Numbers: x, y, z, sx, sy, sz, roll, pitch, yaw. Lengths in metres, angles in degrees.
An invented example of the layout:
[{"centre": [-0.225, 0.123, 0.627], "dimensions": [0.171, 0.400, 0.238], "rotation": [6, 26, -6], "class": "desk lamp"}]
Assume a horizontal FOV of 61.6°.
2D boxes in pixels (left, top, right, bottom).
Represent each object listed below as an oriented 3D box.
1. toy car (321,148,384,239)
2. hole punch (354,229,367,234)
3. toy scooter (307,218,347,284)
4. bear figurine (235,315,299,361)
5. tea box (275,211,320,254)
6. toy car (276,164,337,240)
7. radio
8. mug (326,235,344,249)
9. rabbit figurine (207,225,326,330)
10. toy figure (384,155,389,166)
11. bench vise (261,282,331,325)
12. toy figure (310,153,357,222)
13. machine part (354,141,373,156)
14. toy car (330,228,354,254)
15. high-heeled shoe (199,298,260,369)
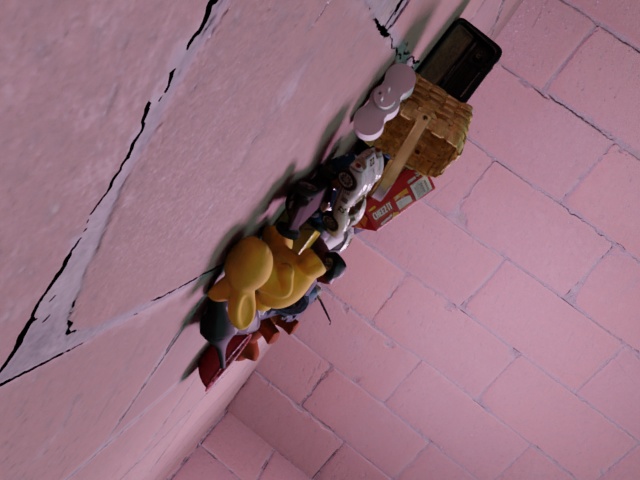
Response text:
[{"centre": [0.057, -0.078, 0.923], "dimensions": [0.073, 0.056, 0.201], "rotation": [-41, 165, -34], "class": "toy car"}, {"centre": [0.117, -0.084, 1.520], "dimensions": [0.115, 0.092, 0.142], "rotation": [-59, -152, 35], "class": "hole punch"}, {"centre": [-0.031, 0.035, 1.050], "dimensions": [0.135, 0.184, 0.075], "rotation": [-39, 133, 14], "class": "toy scooter"}, {"centre": [-0.162, 0.249, 1.343], "dimensions": [0.120, 0.132, 0.195], "rotation": [-11, 135, -57], "class": "bear figurine"}, {"centre": [-0.077, 0.034, 0.956], "dimensions": [0.169, 0.068, 0.098], "rotation": [-54, 174, 3], "class": "tea box"}, {"centre": [-0.023, -0.065, 0.863], "dimensions": [0.089, 0.053, 0.202], "rotation": [-61, 176, 23], "class": "toy car"}, {"centre": [0.289, -0.361, 1.197], "dimensions": [0.229, 0.131, 0.073], "rotation": [-53, 177, -5], "class": "radio"}, {"centre": [-0.003, -0.004, 1.301], "dimensions": [0.107, 0.081, 0.109], "rotation": [-40, 173, -23], "class": "mug"}, {"centre": [-0.096, 0.045, 0.805], "dimensions": [0.162, 0.122, 0.173], "rotation": [-44, 161, 1], "class": "rabbit figurine"}, {"centre": [0.173, -0.236, 1.167], "dimensions": [0.082, 0.089, 0.180], "rotation": [-14, 148, -9], "class": "toy figure"}, {"centre": [-0.047, 0.108, 1.214], "dimensions": [0.223, 0.129, 0.240], "rotation": [1, 141, -39], "class": "bench vise"}, {"centre": [0.022, -0.100, 0.997], "dimensions": [0.058, 0.064, 0.154], "rotation": [-2, 136, -32], "class": "toy figure"}, {"centre": [0.105, -0.201, 1.173], "dimensions": [0.084, 0.039, 0.139], "rotation": [-57, 174, -9], "class": "machine part"}, {"centre": [0.038, -0.017, 1.440], "dimensions": [0.161, 0.103, 0.109], "rotation": [-52, 176, 14], "class": "toy car"}, {"centre": [-0.158, 0.114, 0.952], "dimensions": [0.249, 0.086, 0.145], "rotation": [-85, 175, -65], "class": "high-heeled shoe"}]
